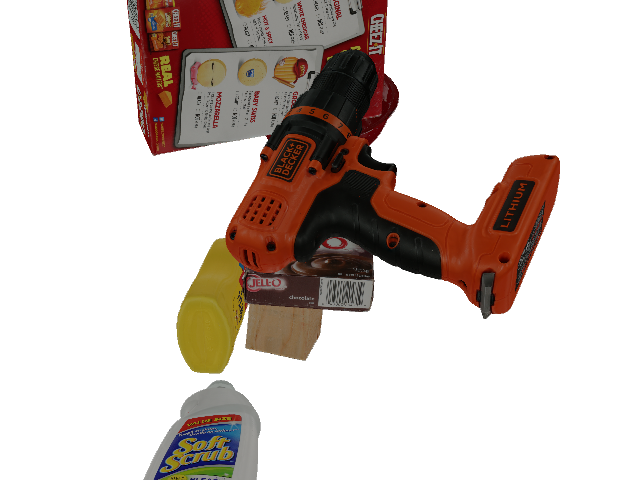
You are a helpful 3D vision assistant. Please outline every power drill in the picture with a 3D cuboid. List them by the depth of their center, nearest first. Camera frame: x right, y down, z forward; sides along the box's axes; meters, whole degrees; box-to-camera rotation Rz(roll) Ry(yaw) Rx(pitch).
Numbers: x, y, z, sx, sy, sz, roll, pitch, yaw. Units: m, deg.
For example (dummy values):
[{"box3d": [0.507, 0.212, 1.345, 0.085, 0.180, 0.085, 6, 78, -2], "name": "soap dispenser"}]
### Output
[{"box3d": [0.054, -0.039, 0.690, 0.188, 0.184, 0.057, 16, -30, 19], "name": "power drill"}]

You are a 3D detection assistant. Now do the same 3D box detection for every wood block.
[{"box3d": [-0.042, 0.046, 1.463, 0.090, 0.206, 0.090, 11, 22, 10], "name": "wood block"}]

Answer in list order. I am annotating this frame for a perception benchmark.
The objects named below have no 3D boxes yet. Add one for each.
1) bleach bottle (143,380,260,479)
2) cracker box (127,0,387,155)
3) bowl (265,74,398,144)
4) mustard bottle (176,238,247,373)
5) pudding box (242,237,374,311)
[{"box3d": [-0.106, 0.197, 0.923, 0.102, 0.068, 0.251, -2, 23, 1], "name": "bleach bottle"}, {"box3d": [-0.054, -0.174, 0.913, 0.213, 0.164, 0.072, -12, 40, -16], "name": "cracker box"}, {"box3d": [0.004, -0.129, 1.145, 0.162, 0.055, 0.162, -4, 40, 3], "name": "bowl"}, {"box3d": [-0.103, 0.052, 1.149, 0.058, 0.096, 0.191, 2, 29, 8], "name": "mustard bottle"}, {"box3d": [-0.009, 0.022, 0.948, 0.113, 0.039, 0.090, 6, 30, -2], "name": "pudding box"}]
